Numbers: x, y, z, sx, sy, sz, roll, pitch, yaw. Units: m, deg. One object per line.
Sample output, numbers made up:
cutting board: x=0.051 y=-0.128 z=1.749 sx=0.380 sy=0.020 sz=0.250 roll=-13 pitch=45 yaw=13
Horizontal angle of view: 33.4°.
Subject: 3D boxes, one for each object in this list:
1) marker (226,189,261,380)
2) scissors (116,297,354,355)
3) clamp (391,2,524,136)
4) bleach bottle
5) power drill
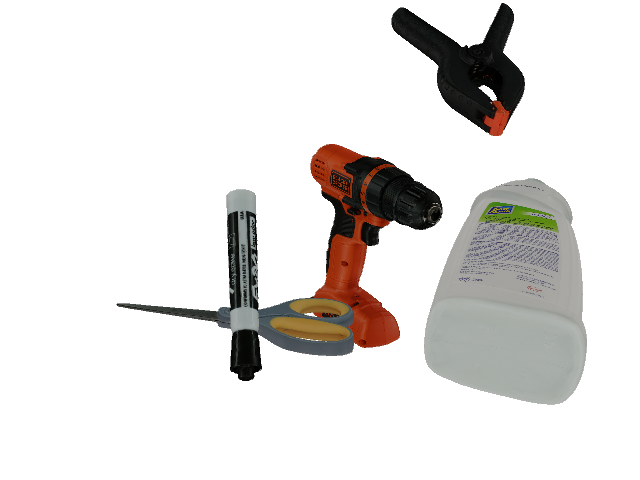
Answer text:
marker: x=-0.047 y=0.026 z=0.651 sx=0.020 sy=0.121 sz=0.020 roll=-3 pitch=-24 yaw=-2
scissors: x=-0.060 y=0.059 z=0.890 sx=0.202 sy=0.016 sz=0.096 roll=12 pitch=22 yaw=23
clamp: x=0.130 y=-0.164 z=0.981 sx=0.120 sy=0.171 sz=0.039 roll=-2 pitch=-44 yaw=-1
bleach bottle: x=0.145 y=0.016 z=0.758 sx=0.103 sy=0.068 sz=0.250 roll=12 pitch=28 yaw=13
power drill: x=0.051 y=0.009 z=1.079 sx=0.057 sy=0.188 sz=0.185 roll=-9 pitch=24 yaw=-32
